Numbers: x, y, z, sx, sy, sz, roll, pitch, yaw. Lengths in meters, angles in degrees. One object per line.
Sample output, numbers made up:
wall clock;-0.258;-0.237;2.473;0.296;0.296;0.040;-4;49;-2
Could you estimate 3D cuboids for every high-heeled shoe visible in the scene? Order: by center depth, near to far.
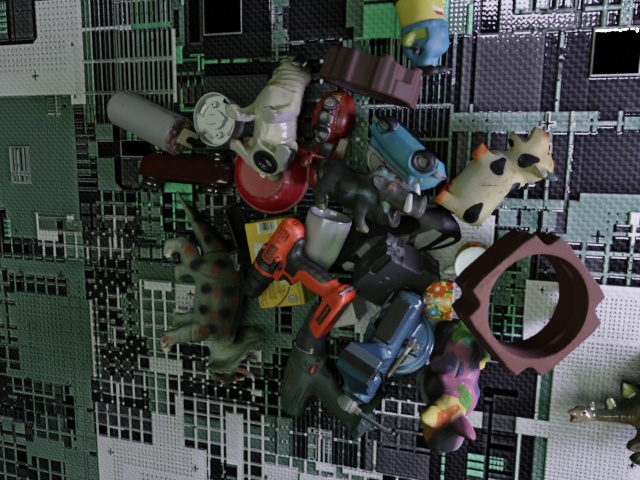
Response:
high-heeled shoe;0.132;0.014;0.987;0.145;0.086;0.249;30;131;-23

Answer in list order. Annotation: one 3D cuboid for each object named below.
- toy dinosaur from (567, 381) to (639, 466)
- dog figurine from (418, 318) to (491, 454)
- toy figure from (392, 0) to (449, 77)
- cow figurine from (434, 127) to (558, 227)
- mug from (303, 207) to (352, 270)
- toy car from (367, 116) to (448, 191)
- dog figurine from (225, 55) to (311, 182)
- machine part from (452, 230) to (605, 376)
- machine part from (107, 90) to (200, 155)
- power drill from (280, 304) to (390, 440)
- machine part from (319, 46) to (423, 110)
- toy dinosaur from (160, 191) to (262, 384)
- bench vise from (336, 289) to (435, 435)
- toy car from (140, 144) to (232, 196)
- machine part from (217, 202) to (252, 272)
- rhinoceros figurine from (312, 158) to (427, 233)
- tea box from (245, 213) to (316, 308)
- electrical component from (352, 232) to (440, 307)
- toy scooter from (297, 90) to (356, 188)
toy dinosaur;0.640;0.261;0.840;0.472;0.105;0.198;-3;94;12
dog figurine;0.223;0.245;0.901;0.109;0.219;0.191;18;104;10
toy figure;0.168;-0.364;0.896;0.089;0.082;0.180;-3;100;15
cow figurine;0.300;-0.104;0.892;0.127;0.085;0.195;40;112;1
mug;-0.002;-0.003;0.994;0.110;0.081;0.107;38;115;55
toy car;0.136;-0.136;0.924;0.162;0.109;0.103;43;107;7
dog figurine;-0.064;-0.220;0.964;0.121;0.190;0.172;19;136;18
machine part;0.335;0.099;0.875;0.201;0.087;0.201;-41;101;1
machine part;-0.333;-0.231;1.053;0.243;0.079;0.079;27;105;22
power drill;0.025;0.264;1.024;0.207;0.086;0.232;30;109;16
machine part;0.087;-0.269;0.890;0.179;0.179;0.056;20;100;13
toy dinosaur;-0.208;0.104;1.068;0.192;0.131;0.404;1;91;-1
bench vise;0.120;0.203;0.914;0.129;0.240;0.223;15;75;27
toy car;-0.267;-0.138;1.075;0.202;0.053;0.089;7;80;14
machine part;-0.159;-0.007;1.057;0.039;0.084;0.139;-25;78;42
rhinoceros figurine;0.081;-0.076;0.881;0.190;0.073;0.112;23;119;17
tea box;-0.075;0.040;1.035;0.098;0.068;0.169;-6;98;21
electrical component;0.124;0.063;0.932;0.115;0.058;0.134;26;134;-15
toy scooter;0.007;-0.177;0.944;0.075;0.135;0.183;19;102;14
